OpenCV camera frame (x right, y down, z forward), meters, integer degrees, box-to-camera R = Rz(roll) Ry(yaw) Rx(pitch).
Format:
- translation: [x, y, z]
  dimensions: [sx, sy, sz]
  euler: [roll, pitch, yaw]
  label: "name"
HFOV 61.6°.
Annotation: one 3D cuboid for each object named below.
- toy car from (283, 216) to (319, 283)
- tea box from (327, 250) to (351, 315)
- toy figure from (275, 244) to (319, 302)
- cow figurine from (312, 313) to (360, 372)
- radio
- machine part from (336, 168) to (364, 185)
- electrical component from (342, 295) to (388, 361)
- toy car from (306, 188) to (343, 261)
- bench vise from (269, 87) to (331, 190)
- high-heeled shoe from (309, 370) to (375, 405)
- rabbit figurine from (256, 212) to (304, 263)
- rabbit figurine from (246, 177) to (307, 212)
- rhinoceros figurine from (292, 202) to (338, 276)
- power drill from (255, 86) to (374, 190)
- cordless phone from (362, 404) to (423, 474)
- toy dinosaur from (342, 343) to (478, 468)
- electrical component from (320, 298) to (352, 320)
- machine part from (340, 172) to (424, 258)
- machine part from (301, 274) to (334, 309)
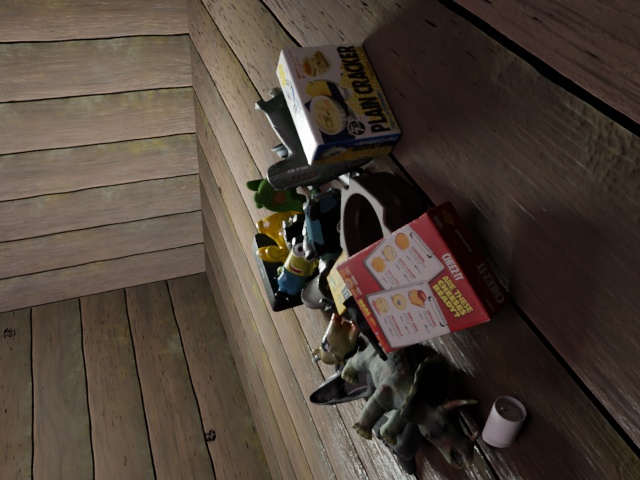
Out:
- translation: [-0.049, 0.030, 1.435]
  dimensions: [0.056, 0.073, 0.201]
  euler: [-126, 23, -72]
  label: "toy car"
- translation: [0.077, 0.084, 1.142]
  dimensions: [0.169, 0.068, 0.098]
  euler: [116, 140, -59]
  label: "tea box"
- translation: [-0.058, 0.067, 1.372]
  dimensions: [0.180, 0.082, 0.089]
  euler: [-66, 23, 22]
  label: "toy figure"
- translation: [0.038, 0.232, 1.202]
  dimensions: [0.195, 0.085, 0.127]
  euler: [100, -166, -84]
  label: "cow figurine"
- translation: [-0.105, 0.082, 1.556]
  dimensions: [0.073, 0.131, 0.230]
  euler: [109, 144, -56]
  label: "radio"
- translation: [0.062, -0.124, 1.118]
  dimensions: [0.139, 0.039, 0.084]
  euler: [-137, 32, -56]
  label: "machine part"
- translation: [0.094, 0.150, 0.942]
  dimensions: [0.074, 0.048, 0.119]
  euler: [49, -177, -47]
  label: "electrical component"
- translation: [0.011, -0.044, 1.163]
  dimensions: [0.103, 0.109, 0.161]
  euler: [45, 158, 54]
  label: "toy car"
- translation: [-0.055, -0.236, 1.235]
  dimensions: [0.224, 0.129, 0.240]
  euler: [-115, 1, -76]
  label: "bench vise"
- translation: [0.064, 0.320, 1.188]
  dimensions: [0.248, 0.145, 0.086]
  euler: [119, 136, -64]
  label: "high-heeled shoe"
- translation: [-0.092, 0.004, 1.490]
  dimensions: [0.122, 0.162, 0.173]
  euler: [-13, 106, 59]
  label: "rabbit figurine"
- translation: [-0.109, -0.134, 1.442]
  dimensions: [0.170, 0.159, 0.121]
  euler: [-81, -29, -67]
  label: "rabbit figurine"
- translation: [-0.003, -0.004, 1.259]
  dimensions: [0.073, 0.112, 0.190]
  euler: [-48, 39, 41]
  label: "rhinoceros figurine"
- translation: [-0.025, -0.210, 1.067]
  dimensions: [0.232, 0.086, 0.207]
  euler: [-22, 102, 30]
  label: "power drill"
- translation: [0.168, 0.409, 1.078]
  dimensions: [0.147, 0.089, 0.184]
  euler: [14, 125, 68]
  label: "cordless phone"
- translation: [0.140, 0.240, 0.975]
  dimensions: [0.192, 0.131, 0.405]
  euler: [-51, 20, 9]
  label: "toy dinosaur"
- translation: [0.038, 0.164, 1.272]
  dimensions: [0.021, 0.094, 0.063]
  euler: [-69, 10, -21]
  label: "electrical component"
- translation: [0.114, -0.007, 0.963]
  dimensions: [0.202, 0.087, 0.200]
  euler: [-131, 35, -53]
  label: "machine part"
- translation: [0.009, 0.124, 1.343]
  dimensions: [0.243, 0.079, 0.079]
  euler: [133, 123, -67]
  label: "machine part"
